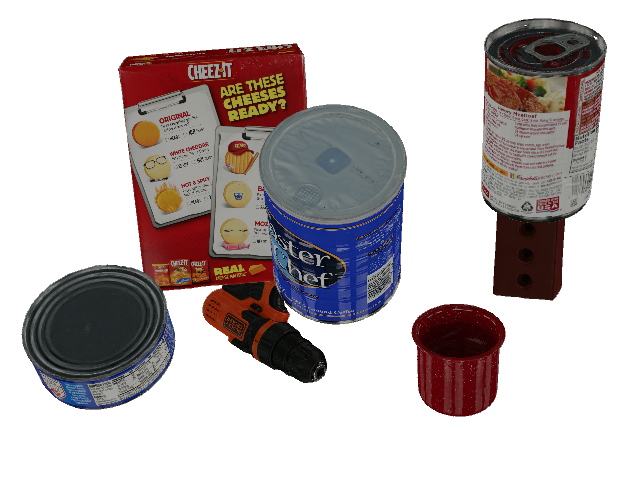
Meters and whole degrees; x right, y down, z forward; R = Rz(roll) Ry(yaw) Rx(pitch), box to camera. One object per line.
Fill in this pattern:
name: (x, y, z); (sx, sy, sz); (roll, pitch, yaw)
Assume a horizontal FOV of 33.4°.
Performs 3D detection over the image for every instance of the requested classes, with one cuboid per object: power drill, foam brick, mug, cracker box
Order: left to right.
cracker box: (-0.091, -0.067, 0.989); (0.164, 0.214, 0.072); (-5, 20, -4)
power drill: (-0.040, 0.042, 1.160); (0.185, 0.188, 0.057); (27, 11, 38)
mug: (0.147, 0.118, 1.093); (0.093, 0.081, 0.117); (19, 40, 32)
foam brick: (0.179, 0.007, 0.909); (0.053, 0.078, 0.051); (5, 15, 20)

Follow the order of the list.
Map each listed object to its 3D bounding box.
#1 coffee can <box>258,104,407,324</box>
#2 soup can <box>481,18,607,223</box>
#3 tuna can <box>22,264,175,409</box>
coffee can: (0.011, -0.017, 0.792); (0.103, 0.103, 0.140); (0, -34, 3)
soup can: (0.130, -0.070, 0.630); (0.068, 0.102, 0.068); (-3, 37, 2)
tuna can: (-0.130, 0.057, 0.634); (0.086, 0.086, 0.034); (0, -43, 8)
